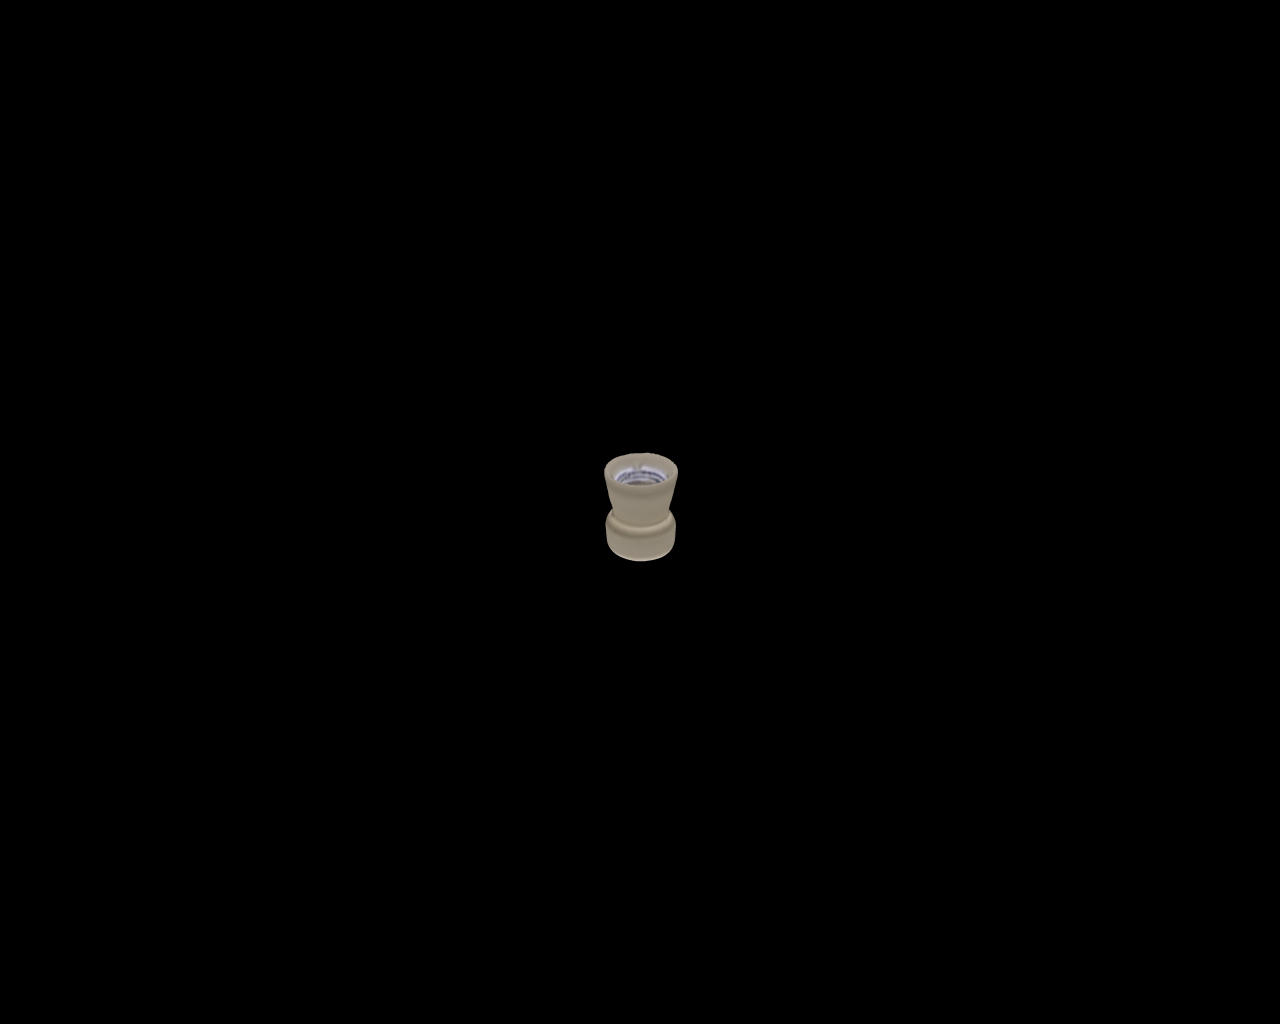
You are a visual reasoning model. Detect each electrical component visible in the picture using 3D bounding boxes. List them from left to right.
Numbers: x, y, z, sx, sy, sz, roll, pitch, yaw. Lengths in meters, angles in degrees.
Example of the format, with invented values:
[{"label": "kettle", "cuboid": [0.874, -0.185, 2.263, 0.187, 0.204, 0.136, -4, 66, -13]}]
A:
[{"label": "electrical component", "cuboid": [0.001, -0.003, 0.650, 0.045, 0.055, 0.045, 0, 31, 0]}]
